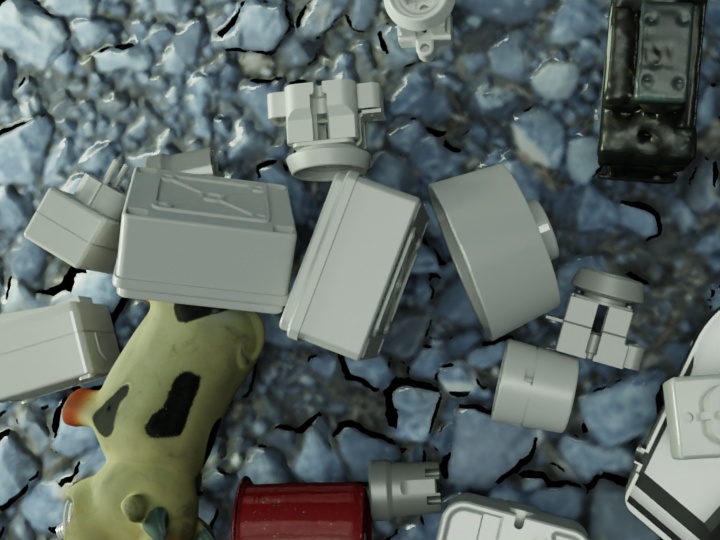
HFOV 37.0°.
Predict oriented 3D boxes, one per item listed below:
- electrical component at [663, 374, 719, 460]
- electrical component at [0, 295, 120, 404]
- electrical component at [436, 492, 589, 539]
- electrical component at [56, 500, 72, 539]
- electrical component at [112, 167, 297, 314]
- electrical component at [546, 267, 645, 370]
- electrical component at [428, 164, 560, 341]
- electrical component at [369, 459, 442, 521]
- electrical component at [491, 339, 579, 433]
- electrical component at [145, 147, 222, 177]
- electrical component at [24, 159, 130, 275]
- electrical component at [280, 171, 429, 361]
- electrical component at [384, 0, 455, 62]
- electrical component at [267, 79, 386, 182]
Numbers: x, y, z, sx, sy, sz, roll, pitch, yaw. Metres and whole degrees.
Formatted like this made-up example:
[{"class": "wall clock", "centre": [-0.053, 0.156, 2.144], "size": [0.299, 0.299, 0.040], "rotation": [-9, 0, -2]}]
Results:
[{"class": "electrical component", "centre": [0.212, 0.082, 0.609], "size": [0.066, 0.076, 0.047], "rotation": [-5, 80, 8]}, {"class": "electrical component", "centre": [-0.225, 0.057, 0.754], "size": [0.096, 0.062, 0.061], "rotation": [-17, 83, 8]}, {"class": "electrical component", "centre": [0.098, 0.180, 0.691], "size": [0.095, 0.059, 0.053], "rotation": [13, 87, 10]}, {"class": "electrical component", "centre": [-0.172, 0.171, 0.745], "size": [0.081, 0.043, 0.043], "rotation": [-18, 83, 7]}, {"class": "electrical component", "centre": [-0.100, -0.022, 0.699], "size": [0.109, 0.108, 0.056], "rotation": [7, 110, -10]}, {"class": "electrical component", "centre": [0.157, 0.030, 0.702], "size": [0.066, 0.048, 0.055], "rotation": [16, 96, 11]}, {"class": "electrical component", "centre": [0.092, -0.016, 0.687], "size": [0.060, 0.108, 0.108], "rotation": [-22, 82, 1]}, {"class": "electrical component", "centre": [0.030, 0.146, 0.716], "size": [0.046, 0.040, 0.040], "rotation": [-4, 85, 4]}, {"class": "electrical component", "centre": [0.114, 0.077, 0.701], "size": [0.047, 0.055, 0.055], "rotation": [12, 88, 6]}, {"class": "electrical component", "centre": [-0.124, -0.065, 0.759], "size": [0.046, 0.040, 0.040], "rotation": [-12, 84, 4]}, {"class": "electrical component", "centre": [-0.185, -0.043, 0.753], "size": [0.047, 0.066, 0.076], "rotation": [30, 91, 10]}, {"class": "electrical component", "centre": [0.000, 0.000, 0.698], "size": [0.056, 0.109, 0.108], "rotation": [21, 89, 8]}, {"class": "electrical component", "centre": [0.042, -0.181, 0.732], "size": [0.048, 0.055, 0.066], "rotation": [-1, 85, 9]}, {"class": "electrical component", "centre": [-0.022, -0.094, 0.735], "size": [0.078, 0.058, 0.057], "rotation": [-4, 82, 9]}]
